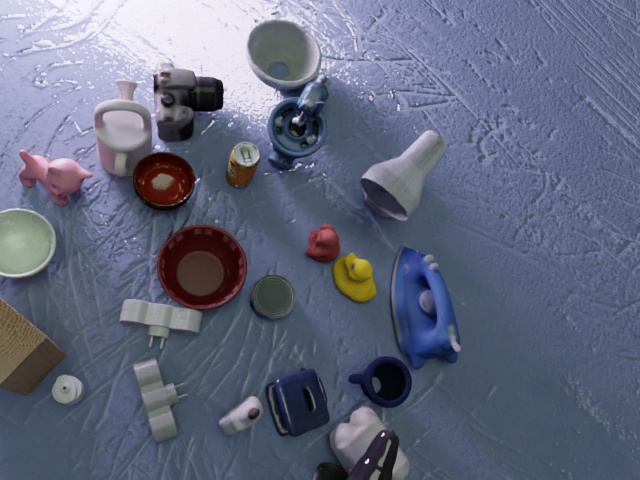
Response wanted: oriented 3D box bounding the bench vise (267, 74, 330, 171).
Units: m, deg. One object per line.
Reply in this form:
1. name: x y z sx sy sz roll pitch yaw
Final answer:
1. bench vise: -0.036 -0.264 1.136 0.122 0.219 0.207 12 69 -13

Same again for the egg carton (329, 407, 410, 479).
1. egg carton: 0.089 0.388 1.039 0.107 0.069 0.150 -34 85 -24

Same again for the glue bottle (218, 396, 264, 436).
1. glue bottle: -0.122 0.291 0.948 0.078 0.173 0.037 -35 85 -24

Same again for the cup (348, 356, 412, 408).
1. cup: 0.100 0.267 1.069 0.118 0.094 0.092 7 70 -15

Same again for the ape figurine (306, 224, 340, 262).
1. ape figurine: 0.010 0.004 1.130 0.078 0.092 0.076 -38 86 -24

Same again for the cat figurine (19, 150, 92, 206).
1. cat figurine: -0.468 -0.118 1.006 0.128 0.117 0.067 30 66 -6

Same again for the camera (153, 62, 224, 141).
1. camera: -0.259 -0.282 1.136 0.137 0.100 0.143 -3 73 -18

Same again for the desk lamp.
1. desk lamp: 0.161 -0.123 1.154 0.118 0.213 0.203 42 65 0

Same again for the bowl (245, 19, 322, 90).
1. bowl: -0.085 -0.388 1.242 0.168 0.074 0.167 6 71 -16

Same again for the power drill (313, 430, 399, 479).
1. power drill: 0.044 0.421 0.937 0.076 0.208 0.230 26 66 -7

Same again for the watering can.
1. watering can: -0.355 -0.205 1.029 0.101 0.193 0.173 -19 79 -22

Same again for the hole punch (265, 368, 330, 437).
1. hole punch: -0.035 0.287 1.022 0.101 0.091 0.108 -14 77 -21

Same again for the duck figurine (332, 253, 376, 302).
1. duck figurine: 0.078 0.070 1.133 0.078 0.086 0.104 -35 85 -24

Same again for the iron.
1. iron: 0.215 0.117 1.130 0.119 0.141 0.258 -6 74 -19
